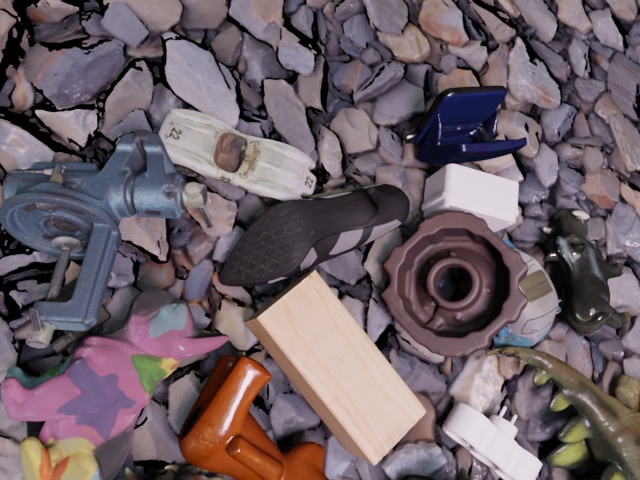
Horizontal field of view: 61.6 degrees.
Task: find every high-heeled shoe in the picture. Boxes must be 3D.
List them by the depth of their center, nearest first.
[{"bbox_3d":[-0.001,-0.002,0.689,0.249,0.145,0.086,-27,73,9],"label":"high-heeled shoe"}]

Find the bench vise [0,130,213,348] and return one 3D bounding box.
[{"bbox_3d":[-0.234,-0.002,0.562,0.224,0.128,0.241,7,57,-7],"label":"bench vise"}]

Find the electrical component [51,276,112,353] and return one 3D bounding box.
[{"bbox_3d":[-0.267,0.078,0.601,0.094,0.021,0.063,-39,92,-20],"label":"electrical component"}]

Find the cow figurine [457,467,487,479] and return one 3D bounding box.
[{"bbox_3d":[0.196,0.336,0.582,0.195,0.085,0.127,24,76,-4],"label":"cow figurine"}]

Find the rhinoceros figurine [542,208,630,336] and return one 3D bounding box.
[{"bbox_3d":[0.364,0.044,0.756,0.112,0.073,0.190,23,55,-24],"label":"rhinoceros figurine"}]

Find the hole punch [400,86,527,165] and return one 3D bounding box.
[{"bbox_3d":[0.199,-0.137,0.728,0.142,0.115,0.092,-12,71,-20],"label":"hole punch"}]

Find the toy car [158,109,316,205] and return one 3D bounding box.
[{"bbox_3d":[-0.100,-0.099,0.667,0.202,0.056,0.073,19,74,-12],"label":"toy car"}]

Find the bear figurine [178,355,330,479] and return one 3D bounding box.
[{"bbox_3d":[-0.049,0.227,0.586,0.196,0.120,0.132,33,68,-10],"label":"bear figurine"}]

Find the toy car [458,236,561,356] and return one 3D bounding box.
[{"bbox_3d":[0.262,0.070,0.717,0.109,0.103,0.161,-19,87,-20],"label":"toy car"}]

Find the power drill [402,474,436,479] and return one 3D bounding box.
[{"bbox_3d":[0.150,0.411,0.635,0.207,0.086,0.232,15,73,-6],"label":"power drill"}]

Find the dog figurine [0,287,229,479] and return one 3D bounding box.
[{"bbox_3d":[-0.200,0.157,0.562,0.219,0.108,0.191,-17,88,-24],"label":"dog figurine"}]

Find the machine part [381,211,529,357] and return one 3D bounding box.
[{"bbox_3d":[0.168,0.056,0.672,0.180,0.056,0.179,-6,73,21],"label":"machine part"}]

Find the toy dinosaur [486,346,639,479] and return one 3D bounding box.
[{"bbox_3d":[0.413,0.282,0.719,0.198,0.105,0.471,-42,91,-17],"label":"toy dinosaur"}]

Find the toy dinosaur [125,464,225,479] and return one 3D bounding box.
[{"bbox_3d":[-0.163,0.391,0.458,0.192,0.131,0.405,9,59,8],"label":"toy dinosaur"}]
